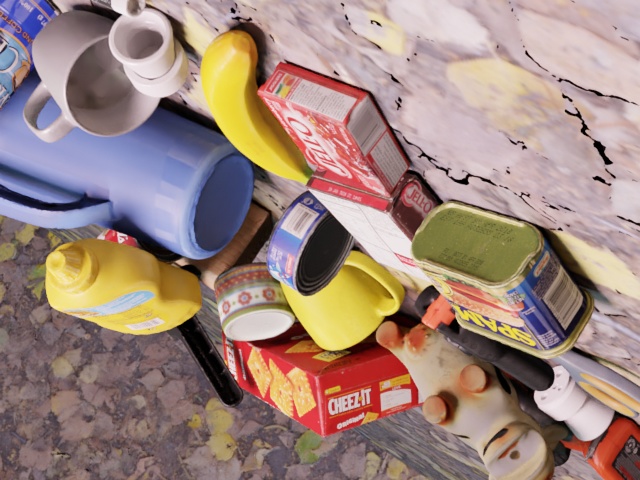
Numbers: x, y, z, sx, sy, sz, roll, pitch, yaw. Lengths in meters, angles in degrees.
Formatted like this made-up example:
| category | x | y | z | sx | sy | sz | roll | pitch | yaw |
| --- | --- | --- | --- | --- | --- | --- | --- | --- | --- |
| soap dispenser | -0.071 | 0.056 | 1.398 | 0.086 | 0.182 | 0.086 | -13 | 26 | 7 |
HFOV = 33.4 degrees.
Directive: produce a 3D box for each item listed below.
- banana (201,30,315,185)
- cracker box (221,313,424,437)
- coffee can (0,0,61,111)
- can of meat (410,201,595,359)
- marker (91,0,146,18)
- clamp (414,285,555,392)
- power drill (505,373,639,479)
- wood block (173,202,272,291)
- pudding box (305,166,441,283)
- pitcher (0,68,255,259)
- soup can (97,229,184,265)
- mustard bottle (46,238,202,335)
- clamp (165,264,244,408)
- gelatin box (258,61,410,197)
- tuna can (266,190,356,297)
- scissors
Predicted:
| category | x | y | z | sx | sy | sz | roll | pitch | yaw |
| --- | --- | --- | --- | --- | --- | --- | --- | --- | --- |
| banana | -0.046 | -0.093 | 0.742 | 0.070 | 0.037 | 0.197 | 11 | 161 | 22 |
| cracker box | 0.016 | 0.121 | 1.107 | 0.214 | 0.163 | 0.072 | 19 | 117 | 58 |
| coffee can | -0.295 | -0.156 | 0.889 | 0.103 | 0.140 | 0.103 | 32 | 168 | 7 |
| can of meat | 0.119 | 0.025 | 0.711 | 0.102 | 0.057 | 0.083 | 20 | 159 | 47 |
| marker | -0.170 | -0.182 | 0.750 | 0.121 | 0.020 | 0.020 | 27 | 166 | 31 |
| clamp | 0.128 | 0.077 | 0.844 | 0.120 | 0.039 | 0.171 | 30 | -177 | 20 |
| power drill | 0.244 | 0.197 | 1.049 | 0.184 | 0.057 | 0.188 | 43 | 165 | -34 |
| wood block | -0.160 | -0.037 | 1.124 | 0.206 | 0.090 | 0.090 | 33 | 168 | 7 |
| pudding box | 0.054 | -0.013 | 0.775 | 0.090 | 0.039 | 0.113 | 22 | 162 | 46 |
| pitcher | -0.189 | -0.065 | 0.945 | 0.243 | 0.149 | 0.144 | 22 | 178 | 24 |
| soup can | -0.181 | 0.010 | 1.041 | 0.068 | 0.068 | 0.102 | 38 | 135 | -20 |
| mustard bottle | -0.179 | 0.039 | 0.917 | 0.096 | 0.058 | 0.191 | -13 | 164 | 13 |
| clamp | -0.150 | 0.064 | 1.114 | 0.210 | 0.036 | 0.164 | 38 | 147 | 50 |
| gelatin box | 0.010 | -0.070 | 0.687 | 0.073 | 0.030 | 0.089 | 26 | 166 | 33 |
| tuna can | -0.006 | 0.001 | 0.876 | 0.034 | 0.086 | 0.086 | 30 | 168 | 25 |
| scissors | 0.192 | 0.093 | 0.883 | 0.202 | 0.016 | 0.096 | 31 | 170 | 25 |
